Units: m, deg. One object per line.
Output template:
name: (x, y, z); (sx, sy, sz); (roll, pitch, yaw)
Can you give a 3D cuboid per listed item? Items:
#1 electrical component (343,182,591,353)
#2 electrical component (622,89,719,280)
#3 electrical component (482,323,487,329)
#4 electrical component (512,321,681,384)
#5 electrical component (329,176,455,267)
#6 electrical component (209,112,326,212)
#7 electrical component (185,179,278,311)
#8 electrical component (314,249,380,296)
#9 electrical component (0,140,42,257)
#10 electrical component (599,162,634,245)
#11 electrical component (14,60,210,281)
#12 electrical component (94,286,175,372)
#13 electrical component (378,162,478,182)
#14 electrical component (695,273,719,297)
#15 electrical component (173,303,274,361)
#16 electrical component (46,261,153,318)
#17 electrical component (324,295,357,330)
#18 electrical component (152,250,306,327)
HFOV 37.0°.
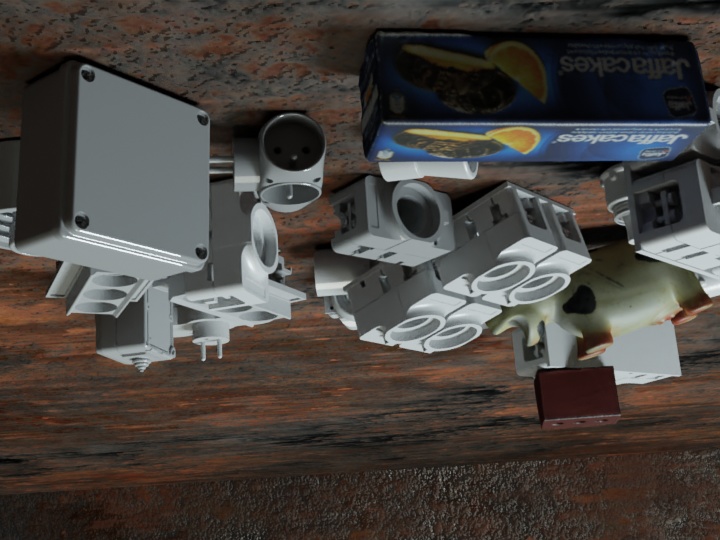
electrical component: (0.093, 0.008, 0.931); (0.186, 0.060, 0.105); (-33, 150, 32)
electrical component: (0.263, -0.054, 0.762); (0.060, 0.105, 0.186); (-19, 158, 41)
electrical component: (0.097, 0.032, 1.107); (0.100, 0.048, 0.100); (-11, 162, 23)
electrical component: (0.246, 0.062, 1.141); (0.186, 0.105, 0.060); (7, 160, -31)
electrical component: (0.029, -0.039, 0.856); (0.089, 0.050, 0.056); (10, 158, -37)
electrical component: (-0.067, -0.072, 0.736); (0.079, 0.044, 0.077); (-1, 163, -9)
electrical component: (-0.098, -0.020, 0.823); (0.056, 0.089, 0.050); (-9, 162, 17)
electrical component: (0.000, 0.000, 0.990); (0.081, 0.043, 0.043); (-4, 163, 2)
electrical component: (-0.228, -0.044, 0.765); (0.108, 0.060, 0.108); (-3, 164, -1)
electrical component: (0.213, -0.051, 0.835); (0.048, 0.062, 0.048); (-3, 163, -1)
electrical component: (-0.149, -0.057, 0.659); (0.056, 0.108, 0.109); (-14, 161, 38)
electrical component: (-0.215, 0.050, 1.015); (0.061, 0.096, 0.061); (-8, 163, 13)
electrical component: (0.045, -0.081, 0.739); (0.065, 0.044, 0.044); (-5, 164, 19)
electrical component: (0.362, 0.003, 1.083); (0.062, 0.048, 0.048); (-16, 160, 16)
electrical component: (-0.151, 0.054, 1.085); (0.138, 0.073, 0.052); (-10, 162, 20)
electrical component: (-0.210, -0.007, 0.887); (0.079, 0.063, 0.121); (4, 162, -23)
electrical component: (0.002, 0.026, 1.056); (0.078, 0.058, 0.057); (-6, 166, 7)
electrical component: (-0.114, 0.006, 0.950); (0.079, 0.063, 0.121); (-13, 161, 27)
